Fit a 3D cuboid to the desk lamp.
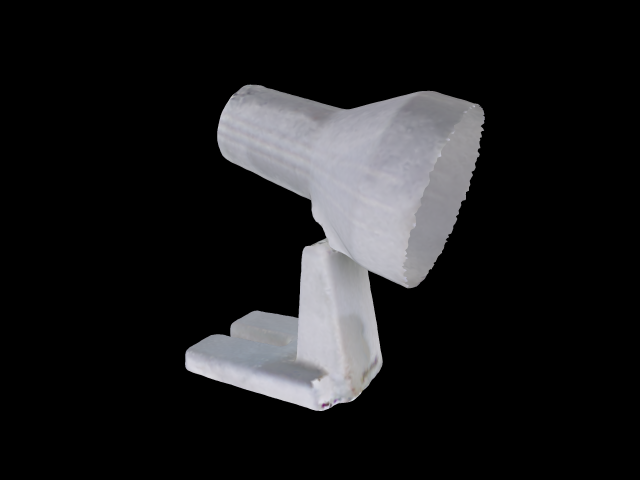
[{"bbox_3d":[0.004,0.001,0.400,0.202,0.213,0.118,7,15,26],"label":"desk lamp"}]
